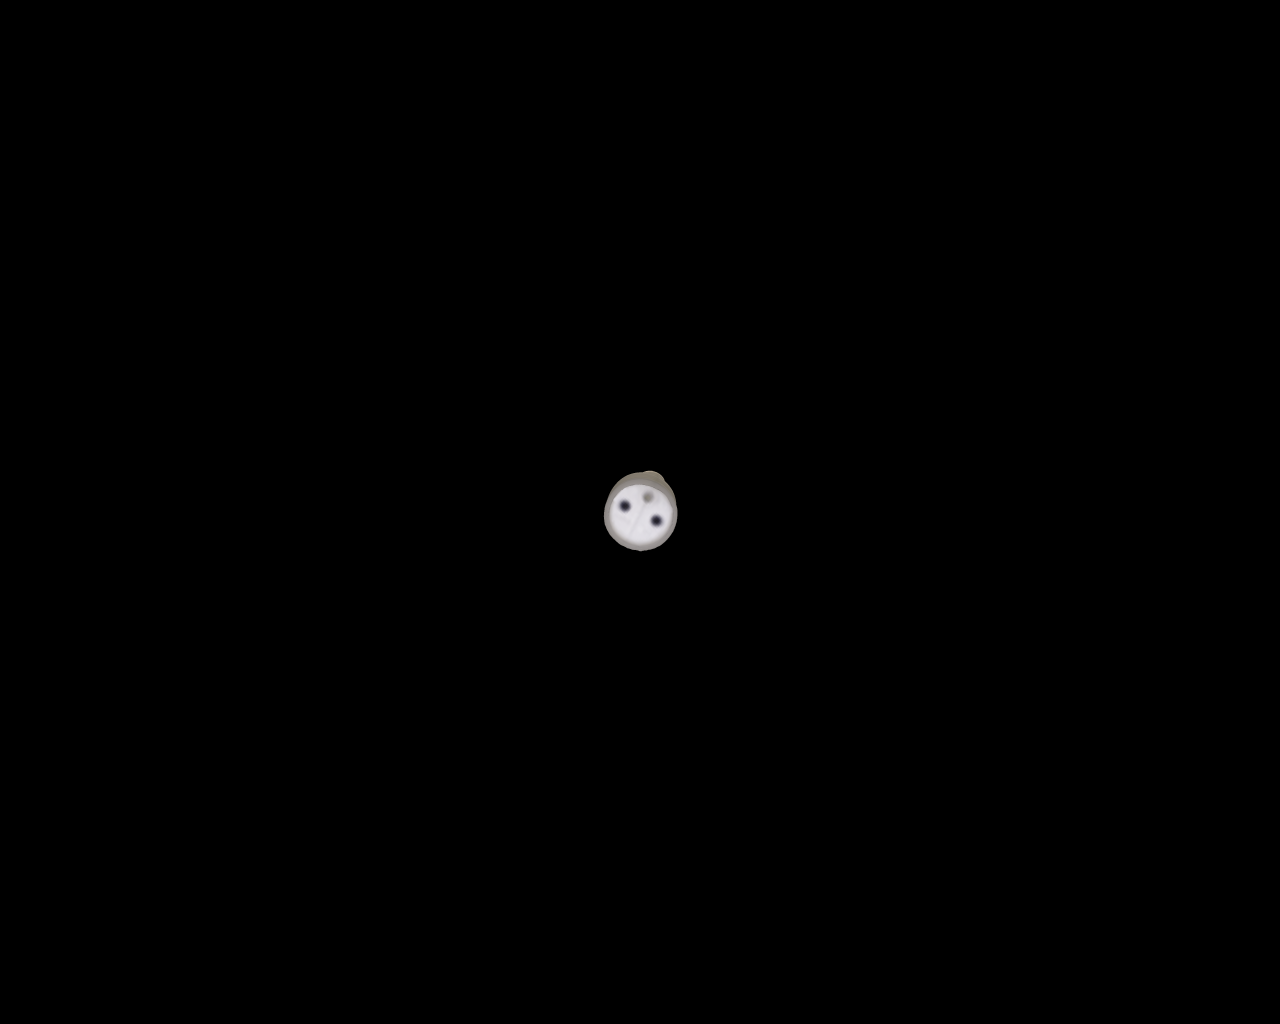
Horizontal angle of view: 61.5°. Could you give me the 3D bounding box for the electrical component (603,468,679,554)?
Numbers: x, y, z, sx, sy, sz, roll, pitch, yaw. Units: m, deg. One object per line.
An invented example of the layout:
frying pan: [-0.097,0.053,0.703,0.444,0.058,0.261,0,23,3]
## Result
electrical component: [0.001,-0.003,0.650,0.043,0.043,0.081,0,8,0]
